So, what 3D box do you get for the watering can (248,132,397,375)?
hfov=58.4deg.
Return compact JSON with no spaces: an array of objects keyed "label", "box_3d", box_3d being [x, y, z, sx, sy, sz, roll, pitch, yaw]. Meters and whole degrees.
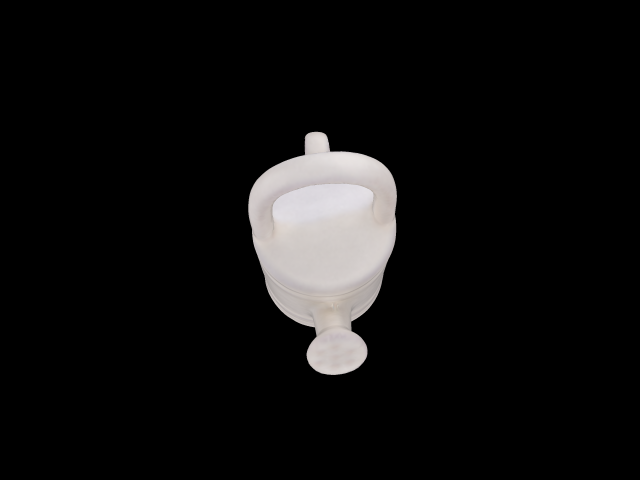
[{"label":"watering can","box_3d":[0.006,0.001,0.400,0.101,0.194,0.172,-26,72,-9]}]
